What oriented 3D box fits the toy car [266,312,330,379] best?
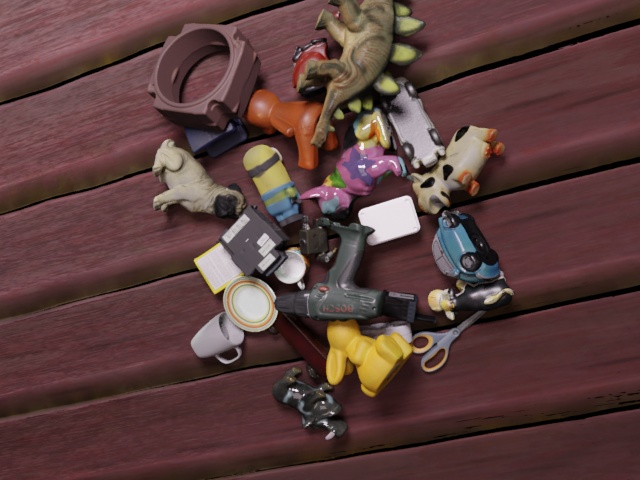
[{"bbox_3d":[-0.036,0.218,1.188,0.202,0.053,0.089,46,122,4],"label":"toy car"}]

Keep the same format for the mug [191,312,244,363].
[{"bbox_3d":[-0.231,0.230,1.217,0.107,0.081,0.109,-30,98,24],"label":"mug"}]

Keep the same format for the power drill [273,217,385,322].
[{"bbox_3d":[0.022,0.061,1.074,0.232,0.086,0.207,8,82,23],"label":"power drill"}]

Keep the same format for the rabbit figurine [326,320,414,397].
[{"bbox_3d":[0.081,0.223,1.098,0.173,0.122,0.162,42,113,17],"label":"rabbit figurine"}]

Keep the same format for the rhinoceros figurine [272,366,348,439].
[{"bbox_3d":[-0.020,0.367,1.196,0.190,0.073,0.112,32,101,5],"label":"rhinoceros figurine"}]

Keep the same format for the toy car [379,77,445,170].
[{"bbox_3d":[0.180,-0.231,1.061,0.073,0.056,0.202,-27,71,15],"label":"toy car"}]

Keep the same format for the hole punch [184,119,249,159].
[{"bbox_3d":[-0.230,-0.246,1.143,0.142,0.092,0.115,-28,88,16],"label":"hole punch"}]

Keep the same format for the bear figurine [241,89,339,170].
[{"bbox_3d":[-0.075,-0.236,1.107,0.196,0.120,0.131,13,134,28],"label":"bear figurine"}]

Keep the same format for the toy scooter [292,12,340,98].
[{"bbox_3d":[0.017,-0.377,1.085,0.184,0.075,0.135,-21,94,9],"label":"toy scooter"}]

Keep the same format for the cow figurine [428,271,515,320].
[{"bbox_3d":[0.304,0.120,1.090,0.167,0.098,0.068,-18,101,12],"label":"cow figurine"}]

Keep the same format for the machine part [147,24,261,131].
[{"bbox_3d":[-0.236,-0.331,1.087,0.201,0.087,0.201,13,81,24],"label":"machine part"}]

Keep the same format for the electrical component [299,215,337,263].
[{"bbox_3d":[-0.003,-0.002,1.146,0.045,0.078,0.102,5,94,45],"label":"electrical component"}]

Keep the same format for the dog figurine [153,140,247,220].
[{"bbox_3d":[-0.255,-0.130,1.168,0.191,0.121,0.172,0,101,-4],"label":"dog figurine"}]

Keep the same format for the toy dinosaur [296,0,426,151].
[{"bbox_3d":[0.090,-0.380,1.008,0.198,0.105,0.471,22,85,-17],"label":"toy dinosaur"}]

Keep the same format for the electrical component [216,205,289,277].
[{"bbox_3d":[-0.134,0.010,1.128,0.115,0.058,0.134,-44,84,13],"label":"electrical component"}]

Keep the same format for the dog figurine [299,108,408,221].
[{"bbox_3d":[0.056,-0.147,1.096,0.219,0.108,0.191,-21,94,15],"label":"dog figurine"}]

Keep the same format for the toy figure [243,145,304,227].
[{"bbox_3d":[-0.096,-0.115,1.134,0.082,0.089,0.180,-23,91,5],"label":"toy figure"}]

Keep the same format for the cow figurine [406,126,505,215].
[{"bbox_3d":[0.258,-0.138,1.061,0.127,0.085,0.195,33,90,47],"label":"cow figurine"}]

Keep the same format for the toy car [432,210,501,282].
[{"bbox_3d":[0.279,0.024,1.079,0.103,0.109,0.162,-41,69,35],"label":"toy car"}]

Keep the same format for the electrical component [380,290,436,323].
[{"bbox_3d":[0.185,0.142,1.126,0.119,0.075,0.047,8,100,13],"label":"electrical component"}]
